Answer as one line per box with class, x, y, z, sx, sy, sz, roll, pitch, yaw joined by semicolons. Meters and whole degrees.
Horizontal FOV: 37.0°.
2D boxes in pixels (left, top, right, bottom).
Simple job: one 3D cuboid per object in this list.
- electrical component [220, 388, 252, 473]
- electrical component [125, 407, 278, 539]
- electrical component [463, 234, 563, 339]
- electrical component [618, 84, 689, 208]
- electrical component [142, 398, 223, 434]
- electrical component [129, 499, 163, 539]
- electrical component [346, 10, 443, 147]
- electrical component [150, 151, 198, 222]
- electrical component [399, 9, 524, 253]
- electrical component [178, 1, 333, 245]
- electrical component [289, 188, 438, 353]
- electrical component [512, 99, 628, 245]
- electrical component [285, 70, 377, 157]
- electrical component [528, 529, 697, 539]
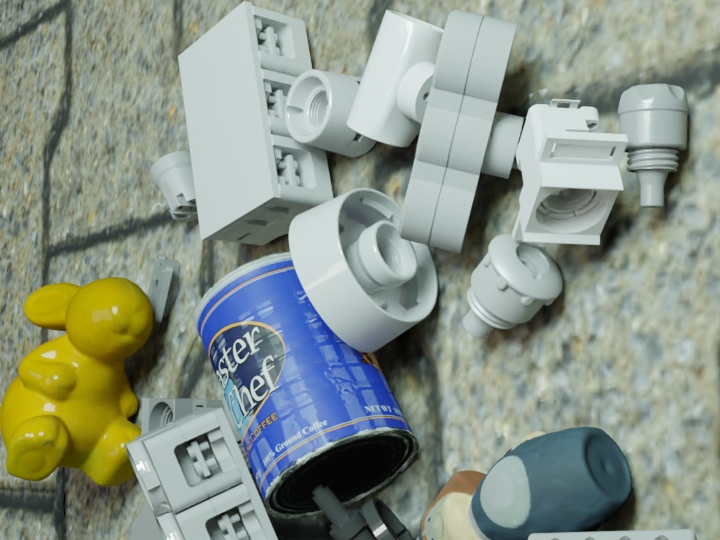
electrical component;-0.074;0.113;0.774;0.043;0.043;0.081;-30;64;42
electrical component;-0.098;0.172;0.714;0.150;0.062;0.089;67;162;0
electrical component;0.082;0.014;0.614;0.062;0.048;0.048;-55;49;37
electrical component;0.150;-0.063;0.552;0.035;0.035;0.061;0;89;48
electrical component;-0.127;0.118;0.818;0.081;0.064;0.042;-6;82;48
electrical component;-0.125;0.203;0.818;0.100;0.048;0.099;43;117;41
electrical component;0.036;-0.114;0.677;0.079;0.044;0.077;35;112;40
electrical component;-0.145;-0.067;0.877;0.040;0.040;0.046;-44;62;36
electrical component;0.073;-0.075;0.625;0.074;0.052;0.138;14;110;5
electrical component;-0.075;-0.103;0.785;0.089;0.062;0.150;-26;67;44
electrical component;0.000;0.000;0.669;0.064;0.099;0.099;-29;65;36
electrical component;0.108;-0.052;0.573;0.081;0.042;0.063;100;169;-52
electrical component;-0.018;-0.108;0.734;0.055;0.047;0.055;-7;81;47
electrical component;0.130;0.171;0.532;0.083;0.047;0.075;-8;124;26
